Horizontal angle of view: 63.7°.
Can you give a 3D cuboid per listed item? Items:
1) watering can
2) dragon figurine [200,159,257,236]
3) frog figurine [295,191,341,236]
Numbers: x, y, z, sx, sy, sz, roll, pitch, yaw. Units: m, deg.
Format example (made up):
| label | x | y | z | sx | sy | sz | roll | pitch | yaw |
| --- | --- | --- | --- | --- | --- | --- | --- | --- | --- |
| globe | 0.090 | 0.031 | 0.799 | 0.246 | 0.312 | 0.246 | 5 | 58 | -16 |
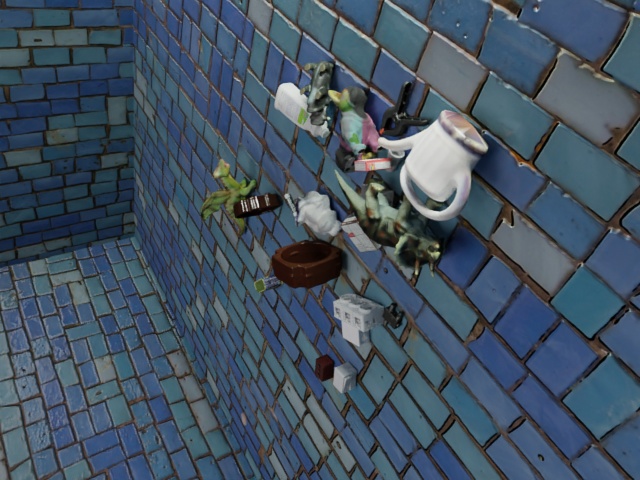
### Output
| label | x | y | z | sx | sy | sz | roll | pitch | yaw |
| --- | --- | --- | --- | --- | --- | --- | --- | --- | --- |
| watering can | 0.253 | -0.203 | 1.192 | 0.220 | 0.103 | 0.355 | -54 | 42 | 29 |
| dragon figurine | -0.392 | -0.150 | 2.134 | 0.124 | 0.245 | 0.401 | 38 | 131 | 36 |
| frog figurine | 0.005 | -0.085 | 1.695 | 0.160 | 0.124 | 0.135 | 16 | 113 | 13 |
